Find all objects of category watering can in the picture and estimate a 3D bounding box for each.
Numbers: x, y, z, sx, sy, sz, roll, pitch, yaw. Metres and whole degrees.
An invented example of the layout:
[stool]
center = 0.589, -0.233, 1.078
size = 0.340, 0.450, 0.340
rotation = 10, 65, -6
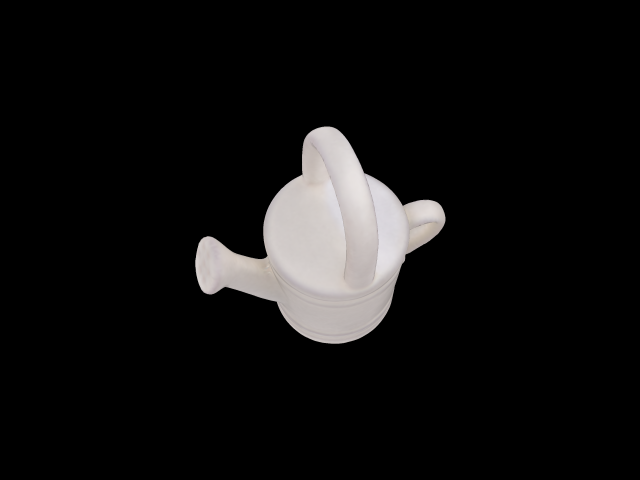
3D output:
[watering can]
center = 0.004, 0.003, 0.399
size = 0.173, 0.194, 0.100
rotation = -37, 70, -16
